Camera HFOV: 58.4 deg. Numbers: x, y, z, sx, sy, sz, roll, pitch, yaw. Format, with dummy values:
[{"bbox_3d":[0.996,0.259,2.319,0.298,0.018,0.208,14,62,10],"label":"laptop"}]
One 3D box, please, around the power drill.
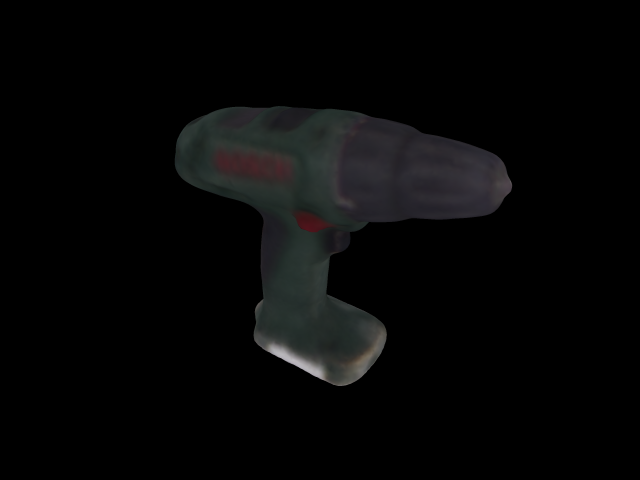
[{"bbox_3d":[0.004,0.001,0.400,0.229,0.208,0.076,22,45,24],"label":"power drill"}]
